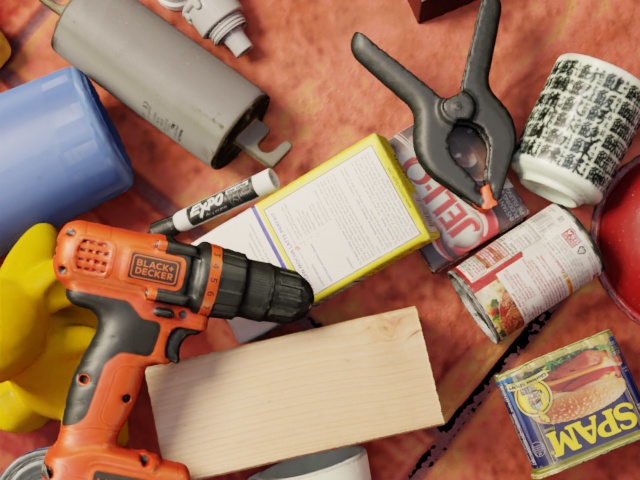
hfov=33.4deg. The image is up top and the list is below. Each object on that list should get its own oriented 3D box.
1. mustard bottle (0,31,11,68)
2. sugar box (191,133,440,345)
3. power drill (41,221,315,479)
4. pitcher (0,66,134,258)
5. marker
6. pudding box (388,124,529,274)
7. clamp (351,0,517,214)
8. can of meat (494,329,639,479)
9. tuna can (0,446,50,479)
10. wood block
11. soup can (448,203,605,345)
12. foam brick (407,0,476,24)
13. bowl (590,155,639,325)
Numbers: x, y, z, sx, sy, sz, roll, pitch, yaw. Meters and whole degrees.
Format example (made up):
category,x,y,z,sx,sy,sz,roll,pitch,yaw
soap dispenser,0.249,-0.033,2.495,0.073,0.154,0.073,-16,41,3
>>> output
category,x,y,z,sx,sy,sz,roll,pitch,yaw
mustard bottle,-0.351,-0.205,0.896,0.096,0.058,0.192,-38,81,-1
sugar box,-0.005,0.001,0.835,0.176,0.048,0.093,-30,81,17
power drill,-0.106,0.091,0.740,0.184,0.057,0.187,13,85,-13
pitcher,-0.279,-0.049,0.831,0.242,0.149,0.145,-25,79,-3
marker,-0.088,-0.026,0.857,0.121,0.020,0.020,-23,81,21
pudding box,0.100,-0.042,0.856,0.090,0.039,0.113,-32,81,1
clamp,0.111,-0.108,0.823,0.120,0.039,0.171,-27,88,6
can of meat,0.195,0.125,0.820,0.102,0.057,0.084,-22,79,0
tuna can,-0.212,0.206,0.839,0.086,0.034,0.086,1,81,-4
wood block,-0.018,0.119,0.817,0.206,0.090,0.091,-13,82,1
soup can,0.160,0.025,0.829,0.102,0.068,0.068,-33,82,-2
foam brick,0.107,-0.222,0.874,0.078,0.051,0.053,-22,81,0
bowl,0.297,-0.003,0.832,0.162,0.055,0.162,-1,82,3
